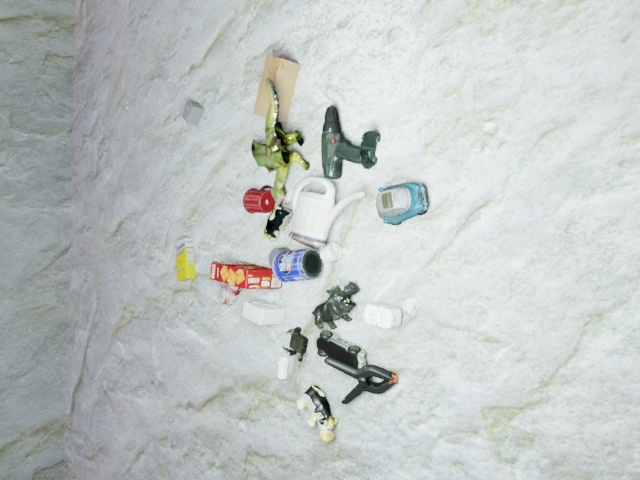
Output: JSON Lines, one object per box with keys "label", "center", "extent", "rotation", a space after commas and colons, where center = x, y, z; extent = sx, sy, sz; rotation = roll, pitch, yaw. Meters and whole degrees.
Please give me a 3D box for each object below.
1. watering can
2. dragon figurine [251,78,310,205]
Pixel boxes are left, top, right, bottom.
{"label": "watering can", "center": [0.005, -0.080, 1.596], "extent": [0.104, 0.223, 0.350], "rotation": [8, 6, -37]}
{"label": "dragon figurine", "center": [-0.171, -0.321, 1.758], "extent": [0.123, 0.409, 0.241], "rotation": [-19, 6, -41]}
